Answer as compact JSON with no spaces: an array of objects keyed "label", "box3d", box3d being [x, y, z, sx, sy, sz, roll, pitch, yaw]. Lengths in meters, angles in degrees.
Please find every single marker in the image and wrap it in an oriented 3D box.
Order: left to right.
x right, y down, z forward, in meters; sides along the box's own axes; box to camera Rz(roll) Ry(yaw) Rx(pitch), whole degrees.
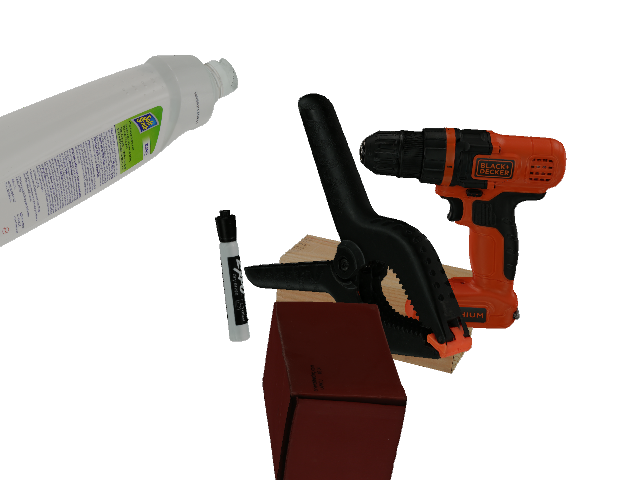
[{"label":"marker","box3d":[-0.081,0.032,0.975,0.020,0.121,0.020,-6,10,1]}]

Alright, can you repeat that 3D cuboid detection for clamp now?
[{"label":"clamp","box3d":[0.028,0.004,0.744,0.036,0.165,0.210,-11,34,-40]}]

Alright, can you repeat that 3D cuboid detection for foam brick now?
[{"label":"foam brick","box3d":[0.004,0.069,0.490,0.053,0.051,0.078,4,28,-9]}]

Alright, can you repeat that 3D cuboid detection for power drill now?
[{"label":"power drill","box3d":[0.123,-0.013,0.982,0.184,0.188,0.057,4,26,1]}]

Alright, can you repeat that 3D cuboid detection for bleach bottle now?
[{"label":"bleach bottle","box3d":[-0.177,-0.079,0.842,0.250,0.068,0.103,-28,-26,-24]}]

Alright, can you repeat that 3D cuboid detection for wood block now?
[{"label":"wood block","box3d":[0.062,0.068,1.183,0.206,0.091,0.090,13,23,18]}]
